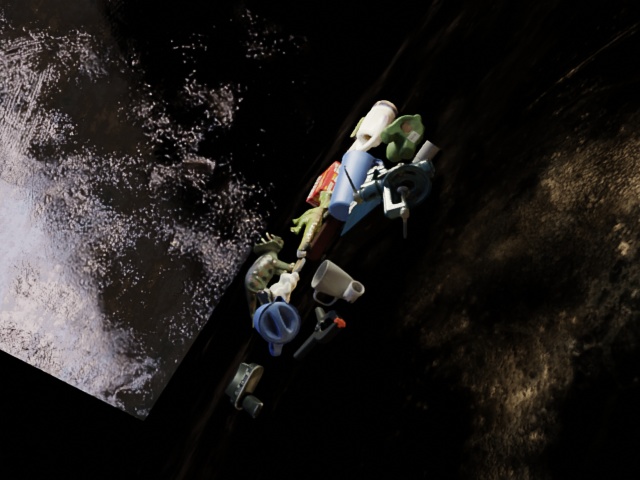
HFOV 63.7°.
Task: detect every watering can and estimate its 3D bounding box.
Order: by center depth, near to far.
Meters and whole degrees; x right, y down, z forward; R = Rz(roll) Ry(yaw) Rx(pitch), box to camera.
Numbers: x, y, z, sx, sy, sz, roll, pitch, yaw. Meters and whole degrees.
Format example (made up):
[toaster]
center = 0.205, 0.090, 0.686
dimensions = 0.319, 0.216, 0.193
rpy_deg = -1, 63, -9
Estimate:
[watering can]
center = 0.205, -0.444, 2.102
dimensions = 0.226, 0.103, 0.346
rpy_deg = -59, 13, -11

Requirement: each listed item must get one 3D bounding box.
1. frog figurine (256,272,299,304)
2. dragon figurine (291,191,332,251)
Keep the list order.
[frog figurine]
center = -0.140, 0.196, 1.948
dimensions = 0.161, 0.124, 0.134
rpy_deg = -23, -18, -31
[dragon figurine]
center = 0.006, -0.104, 2.073
dimensions = 0.240, 0.121, 0.417
rpy_deg = -46, 16, 15
